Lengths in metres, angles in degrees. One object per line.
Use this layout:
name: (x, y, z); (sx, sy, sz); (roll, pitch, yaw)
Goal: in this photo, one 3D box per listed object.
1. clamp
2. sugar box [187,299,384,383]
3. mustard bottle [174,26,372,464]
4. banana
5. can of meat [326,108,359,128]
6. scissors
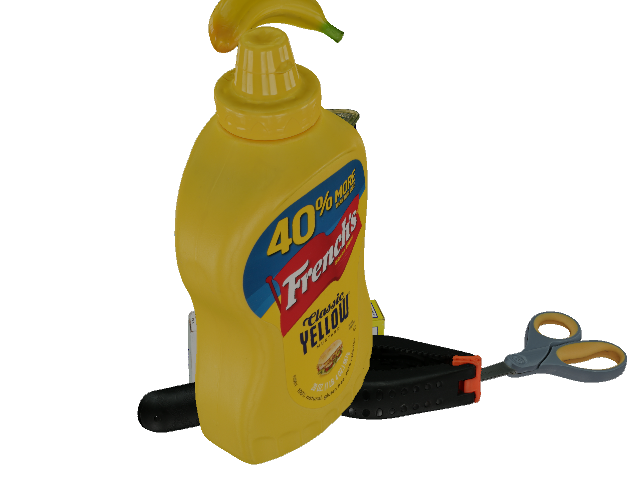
clamp: (-0.002, 0.083, 0.700); (0.210, 0.036, 0.164); (-1, 16, 1)
sugar box: (-0.033, 0.107, 0.979); (0.176, 0.093, 0.048); (-1, 25, -8)
mustard bottle: (-0.018, 0.000, 0.450); (0.058, 0.192, 0.096); (26, 46, 32)
banana: (-0.049, -0.206, 0.973); (0.070, 0.037, 0.197); (41, 32, 19)
can of meat: (-0.001, -0.050, 0.846); (0.057, 0.084, 0.102); (1, 24, 15)
scissors: (0.161, 0.092, 0.889); (0.201, 0.016, 0.096); (1, 31, -20)
